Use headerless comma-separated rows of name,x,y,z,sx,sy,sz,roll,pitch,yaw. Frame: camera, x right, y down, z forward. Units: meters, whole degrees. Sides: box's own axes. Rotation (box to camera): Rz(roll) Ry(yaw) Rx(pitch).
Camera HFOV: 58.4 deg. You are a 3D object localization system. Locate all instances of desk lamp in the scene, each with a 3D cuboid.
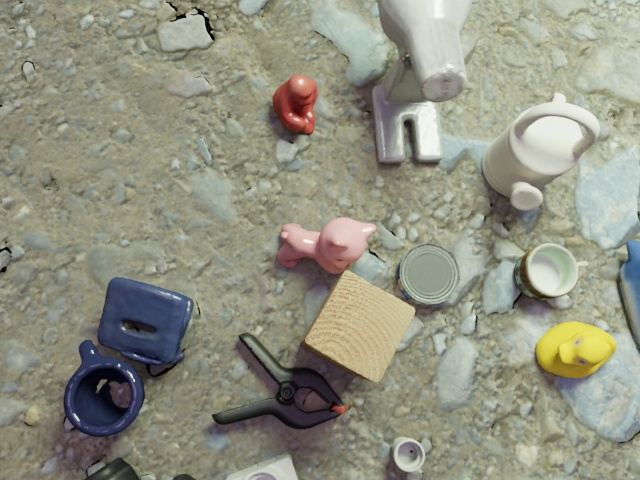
desk lamp,0.138,-0.233,0.769,0.118,0.213,0.203,-4,79,-4

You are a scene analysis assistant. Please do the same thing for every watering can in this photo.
watering can,0.297,-0.121,0.768,0.101,0.194,0.173,2,78,-3

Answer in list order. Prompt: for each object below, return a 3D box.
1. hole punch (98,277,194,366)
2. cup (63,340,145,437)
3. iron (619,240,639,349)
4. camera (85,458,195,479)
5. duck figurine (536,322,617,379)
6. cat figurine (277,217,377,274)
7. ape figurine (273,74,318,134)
hole punch,-0.224,0.107,0.738,0.108,0.091,0.101,15,78,0
cup,-0.264,0.182,0.718,0.092,0.095,0.118,-24,81,-8
iron,0.507,0.110,0.762,0.118,0.141,0.258,-11,79,-6
camera,-0.221,0.329,0.688,0.143,0.101,0.137,-33,82,-9
duck figurine,0.356,0.148,0.772,0.104,0.086,0.077,-8,79,-5
cat figurine,0.007,0.003,0.762,0.128,0.117,0.067,6,78,-2
ape figurine,-0.030,-0.202,0.814,0.076,0.092,0.078,37,79,4
